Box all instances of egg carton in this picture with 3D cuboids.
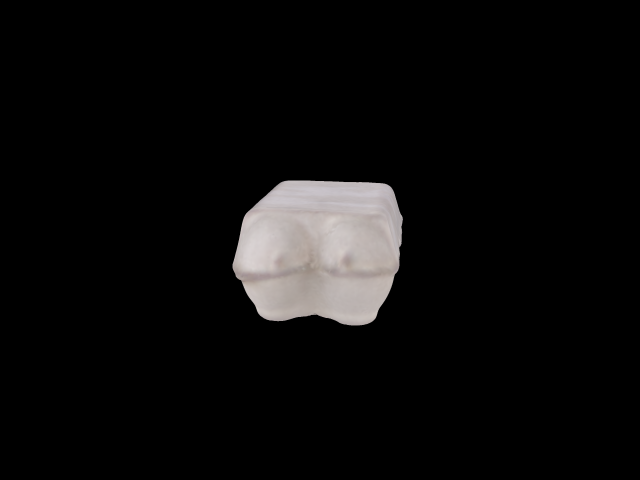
[{"bbox_3d":[0.004,0.001,0.400,0.107,0.069,0.150,2,18,7],"label":"egg carton"}]
